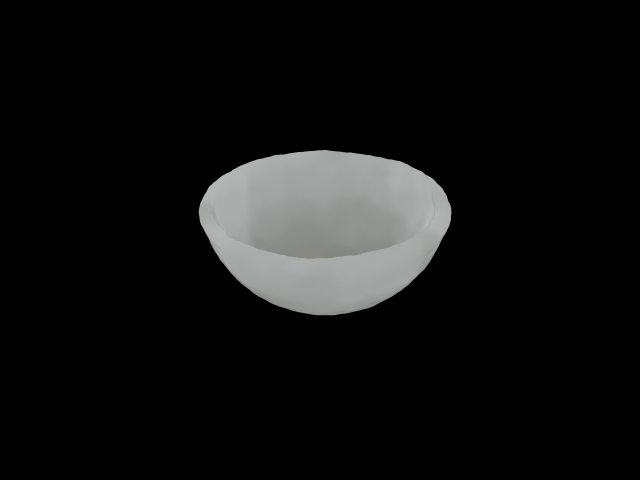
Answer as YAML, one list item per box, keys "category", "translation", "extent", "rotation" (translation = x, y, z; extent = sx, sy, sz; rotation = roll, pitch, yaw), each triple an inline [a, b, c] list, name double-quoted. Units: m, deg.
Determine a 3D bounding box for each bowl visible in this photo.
- category: "bowl"
  translation: [0.004, 0.001, 0.400]
  extent: [0.167, 0.075, 0.167]
  rotation: [0, 31, 0]
